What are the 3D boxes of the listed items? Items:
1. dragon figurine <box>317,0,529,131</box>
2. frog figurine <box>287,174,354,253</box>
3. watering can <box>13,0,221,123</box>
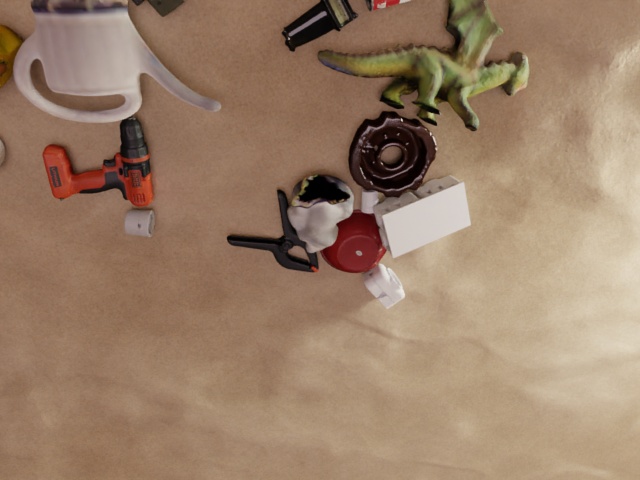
[{"bbox_3d":[0.221,-0.350,0.956,0.408,0.123,0.242,22,96,-18],"label":"dragon figurine"},{"bbox_3d":[0.003,-0.054,1.072,0.138,0.125,0.155,-19,142,-10],"label":"frog figurine"},{"bbox_3d":[-0.353,-0.314,0.889,0.348,0.106,0.220,-2,117,-5],"label":"watering can"}]
